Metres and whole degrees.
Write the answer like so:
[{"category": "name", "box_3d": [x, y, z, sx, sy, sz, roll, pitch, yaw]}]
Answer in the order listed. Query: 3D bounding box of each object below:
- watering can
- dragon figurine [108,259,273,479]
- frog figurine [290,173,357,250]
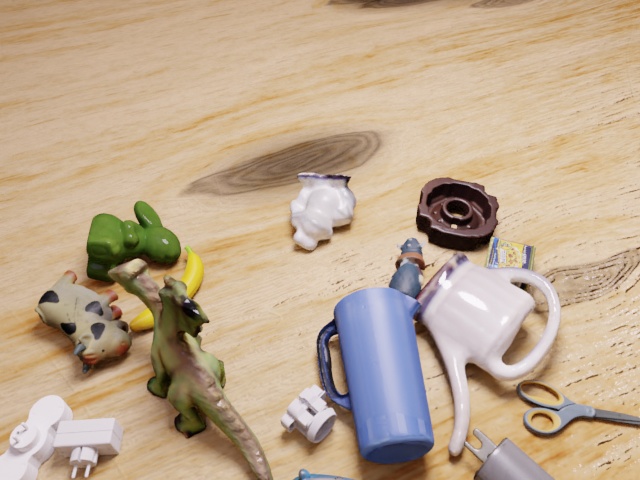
[{"category": "watering can", "box_3d": [0.249, 0.158, 0.861, 0.227, 0.101, 0.352, 34, 64, 29]}, {"category": "dragon figurine", "box_3d": [-0.196, 0.168, 0.771, 0.124, 0.237, 0.415, -33, 52, -32]}, {"category": "frog figurine", "box_3d": [0.003, -0.054, 1.080, 0.137, 0.122, 0.160, 9, 83, -2]}]
